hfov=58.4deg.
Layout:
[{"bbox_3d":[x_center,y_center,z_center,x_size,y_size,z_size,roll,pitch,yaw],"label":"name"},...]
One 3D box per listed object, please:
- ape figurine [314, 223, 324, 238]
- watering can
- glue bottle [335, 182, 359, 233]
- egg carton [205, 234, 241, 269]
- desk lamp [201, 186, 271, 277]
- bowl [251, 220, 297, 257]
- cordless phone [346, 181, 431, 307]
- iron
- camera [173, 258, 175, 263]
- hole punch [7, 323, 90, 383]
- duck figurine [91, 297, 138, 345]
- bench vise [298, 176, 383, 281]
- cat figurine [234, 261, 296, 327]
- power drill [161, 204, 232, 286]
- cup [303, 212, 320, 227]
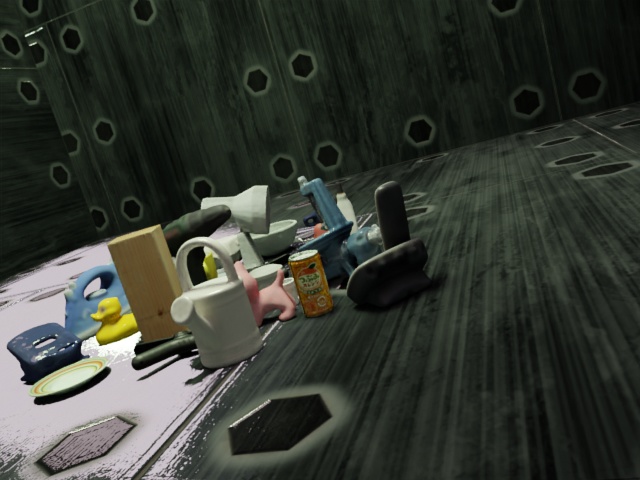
[{"bbox_3d":[0.012,0.005,1.329,0.078,0.092,0.076,-18,11,-9],"label":"ape figurine"},{"bbox_3d":[-0.163,0.091,0.877,0.101,0.194,0.173,-16,11,-1],"label":"watering can"},{"bbox_3d":[0.063,-0.052,1.321,0.037,0.173,0.078,-16,11,1],"label":"glue bottle"},{"bbox_3d":[-0.277,0.035,1.663,0.107,0.069,0.150,-13,11,18],"label":"egg carton"},{"bbox_3d":[-0.198,-0.017,1.423,0.203,0.214,0.118,-16,11,3],"label":"desk lamp"},{"bbox_3d":[-0.134,0.002,1.603,0.167,0.075,0.167,-16,11,3],"label":"bowl"},{"bbox_3d":[0.099,0.006,0.945,0.148,0.185,0.093,-24,13,-33],"label":"cordless phone"},{"bbox_3d":[-0.527,0.133,1.340,0.118,0.141,0.259,-13,11,18],"label":"iron"},{"bbox_3d":[-0.353,0.071,1.508,0.143,0.101,0.137,-13,11,16],"label":"camera"},{"bbox_3d":[-0.506,0.207,1.071,0.100,0.091,0.109,-7,14,39],"label":"hole punch"},{"bbox_3d":[-0.427,0.161,1.200,0.105,0.086,0.077,-22,12,-26],"label":"duck figurine"},{"bbox_3d":[0.039,-0.029,1.116,0.206,0.220,0.122,-10,13,29],"label":"bench vise"},{"bbox_3d":[-0.116,0.092,1.009,0.128,0.118,0.067,-17,11,-2],"label":"cat figurine"},{"bbox_3d":[-0.260,0.041,1.232,0.229,0.208,0.076,-11,12,24],"label":"power drill"},{"bbox_3d":[0.021,-0.036,1.516,0.118,0.095,0.091,-18,11,-8],"label":"cup"}]
